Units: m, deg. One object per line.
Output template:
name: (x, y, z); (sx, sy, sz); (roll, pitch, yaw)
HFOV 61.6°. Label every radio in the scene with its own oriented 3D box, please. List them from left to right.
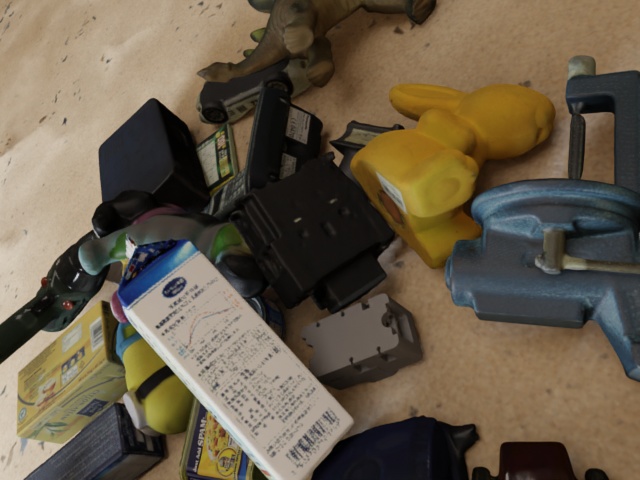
radio: (-0.238, -0.094, 0.753); (0.131, 0.073, 0.230); (-40, 45, 11)

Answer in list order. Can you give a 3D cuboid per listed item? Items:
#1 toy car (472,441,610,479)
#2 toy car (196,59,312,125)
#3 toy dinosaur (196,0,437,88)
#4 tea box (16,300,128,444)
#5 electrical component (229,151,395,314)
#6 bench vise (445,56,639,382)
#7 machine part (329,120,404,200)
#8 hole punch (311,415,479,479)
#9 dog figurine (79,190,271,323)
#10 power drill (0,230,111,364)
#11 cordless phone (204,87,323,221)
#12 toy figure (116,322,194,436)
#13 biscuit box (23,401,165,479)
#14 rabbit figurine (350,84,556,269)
toy car: (0.142, 0.229, 0.322); (0.089, 0.053, 0.202); (-8, 59, 17)
toy car: (-0.096, -0.217, 0.751); (0.202, 0.056, 0.073); (-12, 64, 33)
toy dinosaur: (0.042, -0.332, 0.658); (0.471, 0.105, 0.199); (-36, 52, -8)
tea box: (-0.300, 0.167, 0.676); (0.169, 0.068, 0.098); (-38, 48, 15)
electrical component: (-0.001, -0.002, 0.499); (0.115, 0.058, 0.134); (-32, 80, -25)
bench vise: (0.205, -0.025, 0.375); (0.224, 0.128, 0.240); (-2, 70, 36)
machine part: (0.034, -0.069, 0.583); (0.084, 0.039, 0.139); (17, 75, 33)
hole punch: (0.047, 0.192, 0.393); (0.142, 0.092, 0.116); (-29, 48, 25)
dog figurine: (-0.125, 0.002, 0.581); (0.219, 0.108, 0.192); (-12, 32, -2)
power drill: (-0.354, 0.088, 0.655); (0.232, 0.086, 0.207); (-37, 15, 48)
cordless phone: (-0.088, -0.085, 0.664); (0.184, 0.088, 0.146); (-25, 51, 47)
toy figure: (-0.179, 0.129, 0.601); (0.089, 0.082, 0.180); (-39, 46, 16)
biscuit box: (-0.266, 0.263, 0.599); (0.202, 0.059, 0.063); (-39, 51, 14)
rabbit figurine: (0.125, -0.080, 0.490); (0.173, 0.121, 0.163); (-35, 39, -2)
